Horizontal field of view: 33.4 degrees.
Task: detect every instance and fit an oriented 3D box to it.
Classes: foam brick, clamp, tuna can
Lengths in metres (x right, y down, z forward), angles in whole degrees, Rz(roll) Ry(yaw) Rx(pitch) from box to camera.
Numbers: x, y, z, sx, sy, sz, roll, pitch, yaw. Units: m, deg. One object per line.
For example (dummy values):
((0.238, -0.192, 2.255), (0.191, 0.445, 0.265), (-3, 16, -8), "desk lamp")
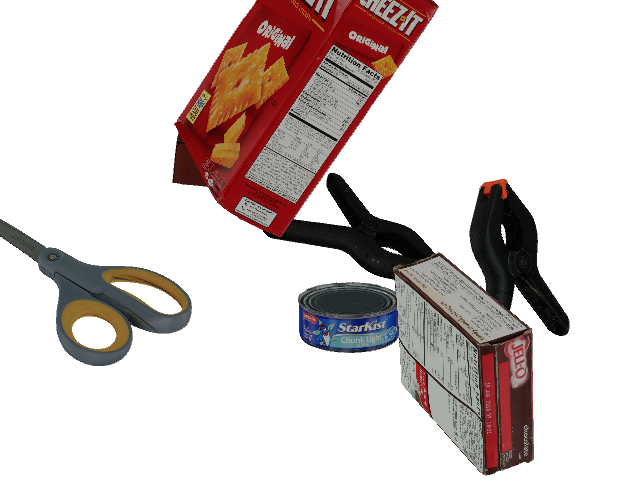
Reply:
((-0.119, -0.092, 1.161), (0.078, 0.051, 0.053), (6, 30, -6), "foam brick")
((0.045, -0.002, 1.264), (0.210, 0.036, 0.164), (33, 39, 24), "clamp")
((0.024, 0.063, 0.888), (0.086, 0.034, 0.086), (0, 15, 0), "tuna can")
((0.175, 0.031, 1.017), (0.120, 0.171, 0.039), (-25, 7, -43), "clamp")

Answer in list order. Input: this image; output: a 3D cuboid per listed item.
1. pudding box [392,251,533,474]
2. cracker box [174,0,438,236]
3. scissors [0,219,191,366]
((0.084, 0.071, 0.638), (0.039, 0.090, 0.114), (-15, 27, -19), "pudding box")
((-0.022, -0.135, 0.845), (0.072, 0.214, 0.164), (26, 17, -30), "cracker box")
((-0.184, 0.029, 0.716), (0.202, 0.016, 0.096), (18, 40, 15), "scissors")
